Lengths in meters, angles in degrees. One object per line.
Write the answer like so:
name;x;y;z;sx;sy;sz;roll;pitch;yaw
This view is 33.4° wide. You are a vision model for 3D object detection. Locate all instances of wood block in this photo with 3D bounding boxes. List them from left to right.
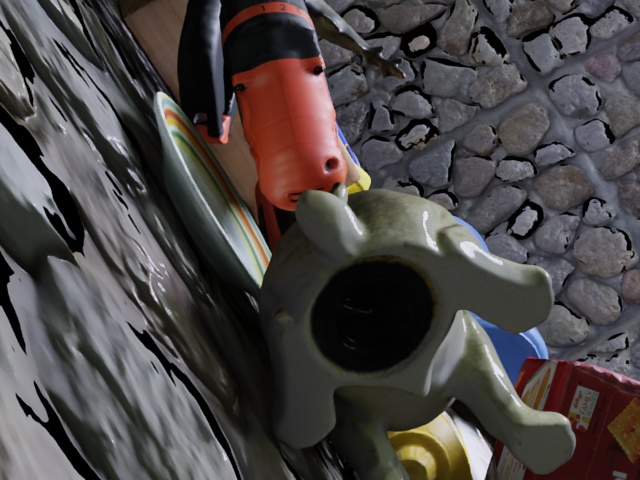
wood block;-0.061;-0.120;0.812;0.206;0.090;0.091;58;2;-31

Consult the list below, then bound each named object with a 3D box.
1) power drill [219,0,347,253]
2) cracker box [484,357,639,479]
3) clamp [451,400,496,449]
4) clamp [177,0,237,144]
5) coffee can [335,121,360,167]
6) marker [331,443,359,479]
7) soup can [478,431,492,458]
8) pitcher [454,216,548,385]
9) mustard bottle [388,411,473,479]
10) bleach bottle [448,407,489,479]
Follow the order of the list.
power drill;-0.021;-0.062;0.634;0.187;0.057;0.184;79;-1;-58
cracker box;0.126;0.150;0.570;0.072;0.164;0.213;18;-4;7
clamp;0.112;0.107;0.752;0.210;0.036;0.164;47;9;-3
clamp;-0.060;-0.149;0.683;0.120;0.039;0.171;-23;123;-67
coffee can;-0.017;-0.095;1.224;0.103;0.103;0.140;61;3;23
marker;0.029;0.130;0.526;0.121;0.020;0.020;62;3;40
soup can;0.130;0.215;0.973;0.102;0.068;0.068;61;3;34
pitcher;0.130;0.081;1.001;0.149;0.145;0.243;23;15;-15
mustard bottle;0.055;0.126;0.627;0.096;0.058;0.191;61;2;7
bleach bottle;0.116;0.220;0.730;0.102;0.068;0.251;52;10;-49
